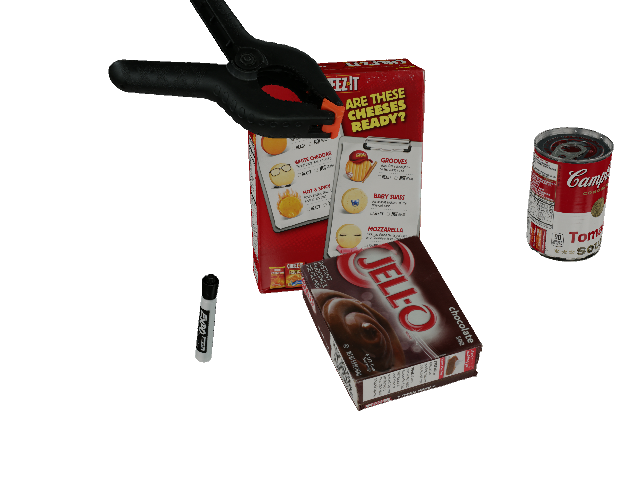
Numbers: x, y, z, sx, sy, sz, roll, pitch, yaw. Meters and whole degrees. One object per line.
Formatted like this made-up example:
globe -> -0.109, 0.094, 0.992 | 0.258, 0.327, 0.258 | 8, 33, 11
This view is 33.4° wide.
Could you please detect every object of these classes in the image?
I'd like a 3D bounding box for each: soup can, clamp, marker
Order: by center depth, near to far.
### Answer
clamp -> -0.057, -0.133, 0.794 | 0.171, 0.120, 0.039 | 22, -25, 1
soup can -> 0.221, -0.041, 0.952 | 0.068, 0.102, 0.068 | -1, 30, 1
marker -> -0.126, 0.086, 1.190 | 0.020, 0.121, 0.020 | 6, 37, -5

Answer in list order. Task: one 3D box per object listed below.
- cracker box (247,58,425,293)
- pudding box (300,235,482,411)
cracker box -> 0.013, -0.063, 1.039 | 0.164, 0.214, 0.072 | -5, 21, -10
pudding box -> 0.046, 0.053, 0.727 | 0.090, 0.113, 0.039 | -15, -42, -12
